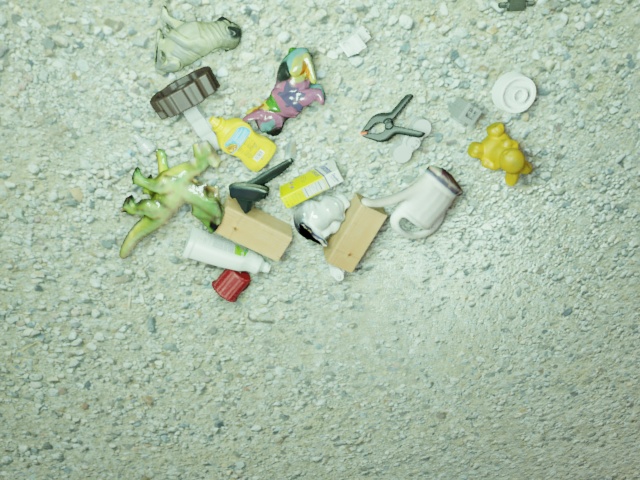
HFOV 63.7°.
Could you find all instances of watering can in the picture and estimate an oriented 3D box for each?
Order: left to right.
[{"bbox_3d":[0.271,-0.114,1.436,0.344,0.106,0.223,25,107,-48],"label":"watering can"}]

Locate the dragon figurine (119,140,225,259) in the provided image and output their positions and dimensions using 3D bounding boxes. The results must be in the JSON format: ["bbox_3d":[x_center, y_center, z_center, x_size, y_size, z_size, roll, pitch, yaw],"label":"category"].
[{"bbox_3d":[-0.377,-0.089,1.369,0.243,0.124,0.404,22,111,0],"label":"dragon figurine"}]

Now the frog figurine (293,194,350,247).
[{"bbox_3d":[0.005,-0.075,1.482,0.136,0.122,0.162,37,70,-13],"label":"frog figurine"}]
